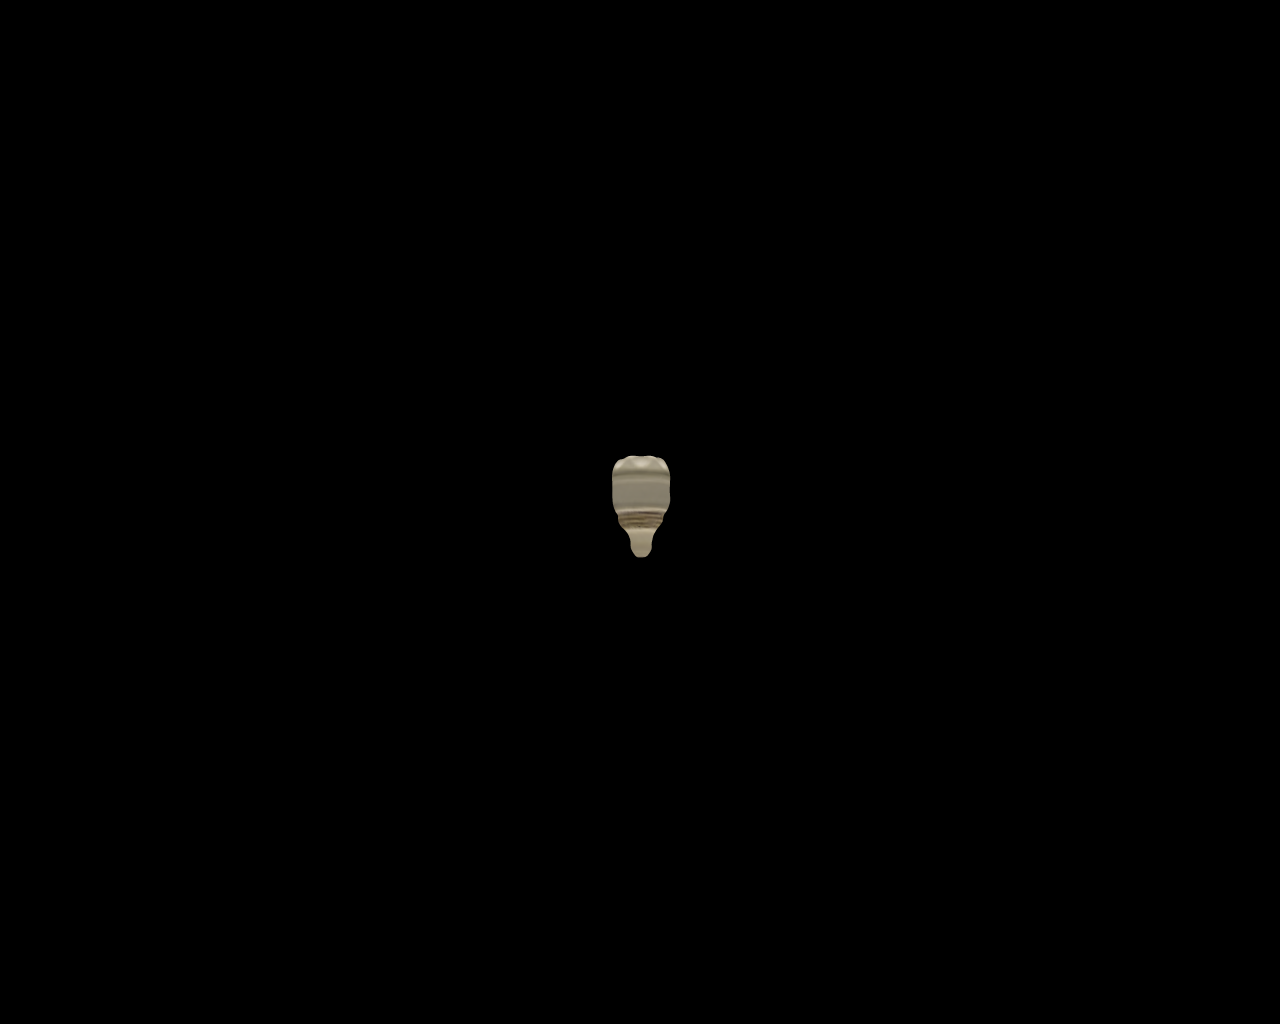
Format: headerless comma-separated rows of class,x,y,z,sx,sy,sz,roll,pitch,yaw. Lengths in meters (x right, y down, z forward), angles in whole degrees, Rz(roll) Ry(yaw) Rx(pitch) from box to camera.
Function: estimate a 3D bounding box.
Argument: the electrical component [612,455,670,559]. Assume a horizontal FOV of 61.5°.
electrical component,0.001,-0.003,0.650,0.035,0.061,0.035,0,-5,0
